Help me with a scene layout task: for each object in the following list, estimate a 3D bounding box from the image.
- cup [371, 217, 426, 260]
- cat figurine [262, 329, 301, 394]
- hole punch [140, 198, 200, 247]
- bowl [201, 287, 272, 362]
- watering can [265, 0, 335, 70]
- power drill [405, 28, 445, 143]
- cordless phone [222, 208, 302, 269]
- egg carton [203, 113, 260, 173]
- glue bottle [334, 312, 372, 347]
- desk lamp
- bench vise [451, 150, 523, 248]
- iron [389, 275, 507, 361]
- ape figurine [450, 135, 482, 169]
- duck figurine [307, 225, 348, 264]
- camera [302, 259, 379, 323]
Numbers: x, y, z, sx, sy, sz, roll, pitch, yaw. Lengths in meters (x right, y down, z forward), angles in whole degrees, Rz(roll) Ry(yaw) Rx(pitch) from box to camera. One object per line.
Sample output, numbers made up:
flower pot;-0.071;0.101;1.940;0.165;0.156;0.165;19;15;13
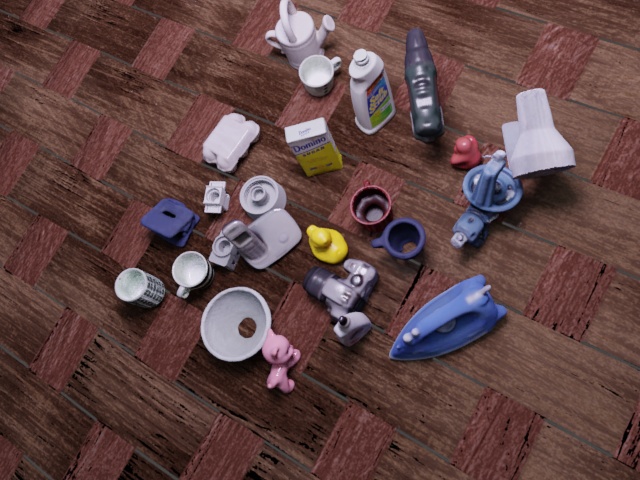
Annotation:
cup;0.174;0.010;1.247;0.117;0.095;0.091;-11;71;11
cat figurine;-0.092;0.259;1.228;0.067;0.118;0.128;5;75;17
hole punch;-0.370;-0.051;1.412;0.108;0.091;0.101;24;81;20
bowl;-0.179;0.195;1.294;0.167;0.075;0.167;-4;72;14
watering can;-0.052;-0.518;1.417;0.172;0.194;0.101;-24;69;7
power drill;0.230;-0.319;1.273;0.075;0.209;0.229;-9;71;12
cordless phone;-0.133;-0.019;1.289;0.147;0.185;0.094;-40;68;0
egg carton;-0.224;-0.246;1.445;0.107;0.069;0.150;31;83;21
glue bottle;0.060;0.178;1.183;0.078;0.173;0.037;-45;68;-1
desk lamp;0.439;-0.201;1.178;0.117;0.214;0.203;-10;71;12
bench vise;0.342;-0.079;1.163;0.121;0.220;0.207;13;77;18
iron;0.243;0.167;1.156;0.258;0.142;0.118;-32;68;3
ape figurine;0.322;-0.200;1.275;0.078;0.092;0.076;-38;68;1
duck figurine;0.012;0.005;1.297;0.104;0.086;0.077;39;86;22
camera;0.038;0.097;1.254;0.136;0.101;0.143;28;82;21
